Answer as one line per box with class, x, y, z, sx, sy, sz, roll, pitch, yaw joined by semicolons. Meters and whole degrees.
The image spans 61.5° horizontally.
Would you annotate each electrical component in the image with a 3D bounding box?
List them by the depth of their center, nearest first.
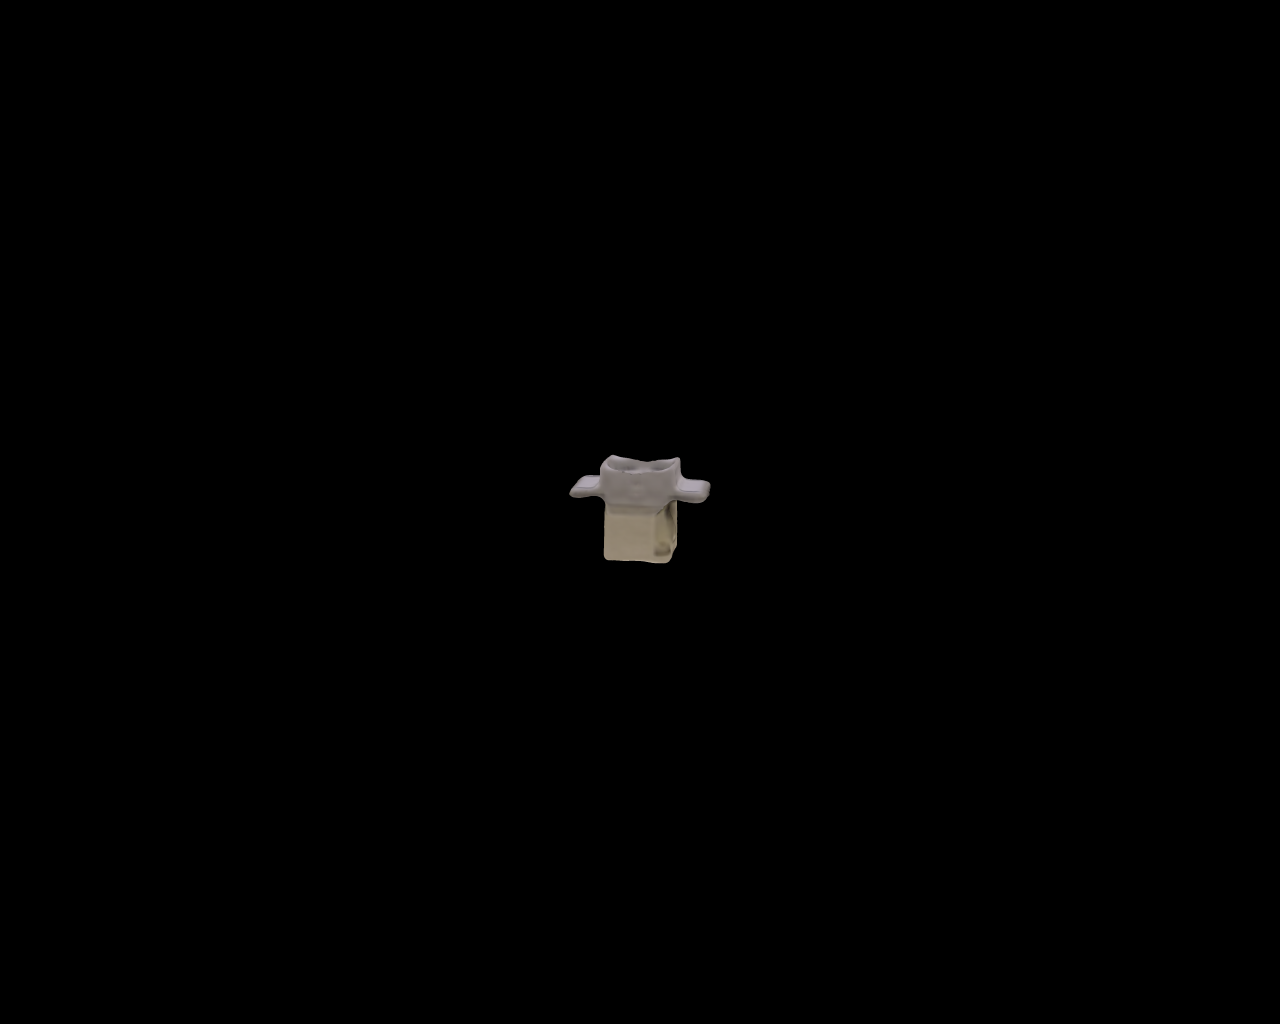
electrical component;0.001;-0.003;0.650;0.081;0.063;0.042;3;16;9
